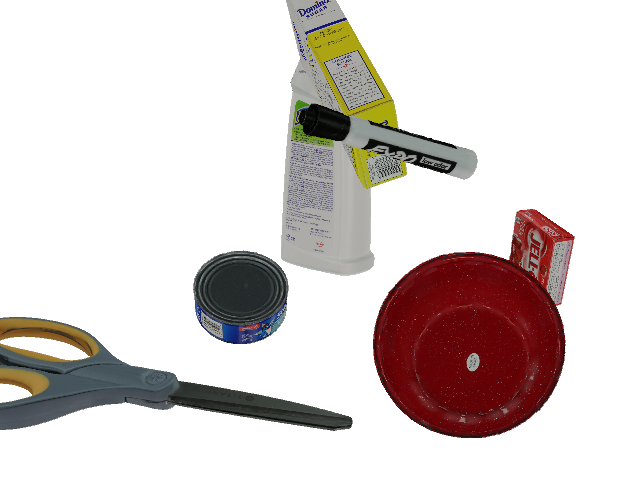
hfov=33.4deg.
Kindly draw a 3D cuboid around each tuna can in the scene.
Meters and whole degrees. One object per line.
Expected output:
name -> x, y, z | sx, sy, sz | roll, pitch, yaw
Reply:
tuna can -> -0.072, 0.052, 0.972 | 0.086, 0.086, 0.034 | 0, -42, -4

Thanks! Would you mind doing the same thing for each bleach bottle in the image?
bleach bottle -> 0.012, -0.096, 1.118 | 0.103, 0.251, 0.067 | 12, 16, 34

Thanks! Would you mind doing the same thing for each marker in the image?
marker -> 0.041, -0.059, 0.634 | 0.120, 0.020, 0.020 | 13, -6, -29

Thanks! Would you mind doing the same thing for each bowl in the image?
bowl -> 0.123, 0.093, 0.878 | 0.162, 0.162, 0.055 | 0, 7, 6

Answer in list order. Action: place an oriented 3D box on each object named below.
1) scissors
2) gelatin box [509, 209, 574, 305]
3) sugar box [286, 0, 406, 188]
scissors -> -0.095, 0.077, 0.504 | 0.202, 0.016, 0.096 | 15, 28, 26
gelatin box -> 0.243, 0.019, 1.191 | 0.030, 0.089, 0.073 | -9, 30, -23
sugar box -> 0.021, -0.138, 0.925 | 0.048, 0.176, 0.093 | -19, -39, -3
